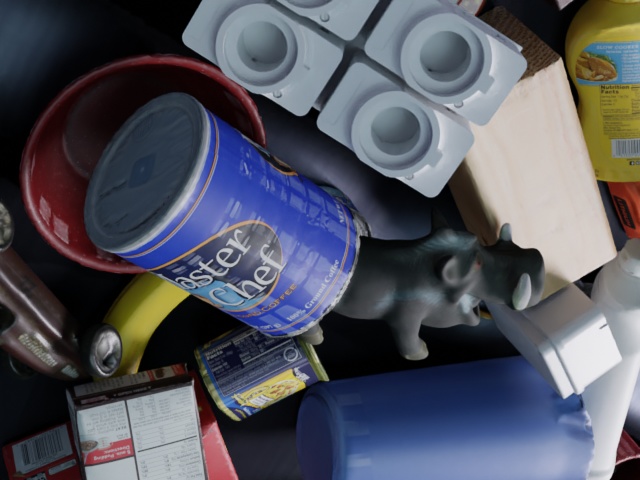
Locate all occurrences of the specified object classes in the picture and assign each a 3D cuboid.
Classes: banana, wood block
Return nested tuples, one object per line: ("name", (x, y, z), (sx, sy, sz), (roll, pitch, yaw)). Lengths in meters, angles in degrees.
("banana", (-0.115, 0.051, 0.791), (0.069, 0.037, 0.198), (31, 103, -20))
("wood block", (0.146, -0.058, 0.808), (0.090, 0.091, 0.206), (-30, 132, -1))

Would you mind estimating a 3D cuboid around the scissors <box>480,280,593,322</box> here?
("scissors", (0.225, 0.029, 0.961), (0.201, 0.016, 0.096), (-9, 127, -20))

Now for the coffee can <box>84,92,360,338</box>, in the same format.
("coffee can", (-0.058, -0.012, 0.658), (0.103, 0.103, 0.140), (-47, 130, 12))

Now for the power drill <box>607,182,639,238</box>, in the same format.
("power drill", (0.322, 0.013, 0.883), (0.057, 0.188, 0.184), (-33, 130, -3))

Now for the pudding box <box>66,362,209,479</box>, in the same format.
("pudding box", (-0.131, 0.154, 0.779), (0.090, 0.039, 0.113), (-11, 111, -17))

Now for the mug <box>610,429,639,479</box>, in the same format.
("mug", (0.273, 0.230, 1.090), (0.117, 0.081, 0.093), (-22, 131, -11))

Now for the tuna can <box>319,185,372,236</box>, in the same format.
("tuna can", (-0.005, 0.001, 0.816), (0.086, 0.034, 0.086), (-13, 129, -17))

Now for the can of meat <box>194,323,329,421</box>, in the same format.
("can of meat", (-0.045, 0.097, 0.835), (0.084, 0.057, 0.102), (-27, 160, -2))

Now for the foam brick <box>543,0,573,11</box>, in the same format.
("foam brick", (0.158, -0.208, 0.727), (0.051, 0.053, 0.078), (-36, 131, 3))

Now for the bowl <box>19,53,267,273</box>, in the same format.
("bowl", (-0.119, -0.059, 0.701), (0.162, 0.055, 0.162), (-13, 129, -17))

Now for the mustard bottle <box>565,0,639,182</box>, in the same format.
("mustard bottle", (0.235, -0.134, 0.807), (0.096, 0.058, 0.191), (-1, 132, 16))

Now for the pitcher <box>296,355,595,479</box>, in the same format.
("pitcher", (0.104, 0.176, 0.948), (0.242, 0.145, 0.149), (-1, 112, -21))

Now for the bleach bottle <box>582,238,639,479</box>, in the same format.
("bleach bottle", (0.259, 0.106, 0.964), (0.068, 0.102, 0.251), (10, 132, 6))

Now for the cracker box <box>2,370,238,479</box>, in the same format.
("cracker box", (-0.145, 0.227, 0.890), (0.164, 0.072, 0.213), (-21, 131, -10))
